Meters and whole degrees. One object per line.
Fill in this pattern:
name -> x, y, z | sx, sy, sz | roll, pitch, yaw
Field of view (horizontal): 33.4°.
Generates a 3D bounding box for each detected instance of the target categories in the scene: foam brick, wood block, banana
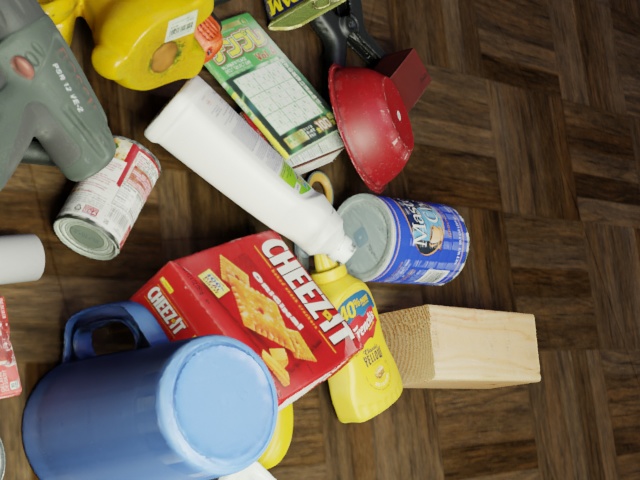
foam brick -> 0.093, -0.193, 1.330 | 0.053, 0.051, 0.078 | 57, 49, -24
wood block -> 0.172, 0.135, 1.317 | 0.205, 0.091, 0.090 | 8, 72, -43
banana -> -0.063, 0.153, 1.121 | 0.069, 0.037, 0.198 | 0, 78, -45

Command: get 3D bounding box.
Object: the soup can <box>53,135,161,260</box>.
soup can -> -0.203, -0.040, 1.020 | 0.068, 0.069, 0.102 | 41, 53, -28

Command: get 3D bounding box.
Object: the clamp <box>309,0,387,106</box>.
clamp -> 0.023, -0.255, 1.326 | 0.164, 0.036, 0.210 | -39, 109, -44

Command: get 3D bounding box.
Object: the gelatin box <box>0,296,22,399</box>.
gelatin box -> -0.300, 0.096, 0.911 | 0.073, 0.030, 0.089 | -7, 83, -45

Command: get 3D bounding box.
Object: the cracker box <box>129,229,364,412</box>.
cracker box -> -0.063, 0.083, 1.040 | 0.164, 0.072, 0.213 | 53, 25, 8

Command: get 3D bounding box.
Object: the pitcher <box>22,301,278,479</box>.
pitcher -> -0.146, 0.139, 0.897 | 0.149, 0.243, 0.145 | 41, 56, -21

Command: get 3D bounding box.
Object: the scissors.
scissors -> -0.008, 0.002, 1.235 | 0.096, 0.016, 0.202 | -10, 85, -45

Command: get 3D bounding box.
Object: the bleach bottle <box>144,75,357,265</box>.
bleach bottle -> -0.062, -0.061, 1.113 | 0.250, 0.068, 0.102 | 42, 22, -12

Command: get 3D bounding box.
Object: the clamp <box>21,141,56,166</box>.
clamp -> -0.302, -0.088, 0.959 | 0.120, 0.039, 0.171 | 52, 50, -14

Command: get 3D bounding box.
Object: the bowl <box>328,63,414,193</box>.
bowl -> 0.067, -0.138, 1.242 | 0.162, 0.055, 0.162 | -90, 154, -42

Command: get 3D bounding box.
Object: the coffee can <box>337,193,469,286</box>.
coffee can -> 0.095, 0.001, 1.273 | 0.140, 0.103, 0.103 | 5, 75, -44

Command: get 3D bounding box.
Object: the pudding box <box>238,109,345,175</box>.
pudding box -> -0.034, -0.120, 1.215 | 0.113, 0.039, 0.090 | -26, 81, -43

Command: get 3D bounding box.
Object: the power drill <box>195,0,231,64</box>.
power drill -> -0.144, -0.302, 1.160 | 0.184, 0.057, 0.187 | 48, 50, -13

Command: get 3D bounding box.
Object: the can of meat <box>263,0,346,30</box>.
can of meat -> -0.026, -0.304, 1.248 | 0.057, 0.102, 0.084 | -12, 84, -46

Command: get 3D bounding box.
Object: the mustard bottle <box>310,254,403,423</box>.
mustard bottle -> 0.031, 0.101, 1.201 | 0.096, 0.058, 0.191 | -29, 103, -46

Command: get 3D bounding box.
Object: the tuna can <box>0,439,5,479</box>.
tuna can -> -0.304, 0.184, 0.878 | 0.086, 0.034, 0.086 | 15, 68, -41
